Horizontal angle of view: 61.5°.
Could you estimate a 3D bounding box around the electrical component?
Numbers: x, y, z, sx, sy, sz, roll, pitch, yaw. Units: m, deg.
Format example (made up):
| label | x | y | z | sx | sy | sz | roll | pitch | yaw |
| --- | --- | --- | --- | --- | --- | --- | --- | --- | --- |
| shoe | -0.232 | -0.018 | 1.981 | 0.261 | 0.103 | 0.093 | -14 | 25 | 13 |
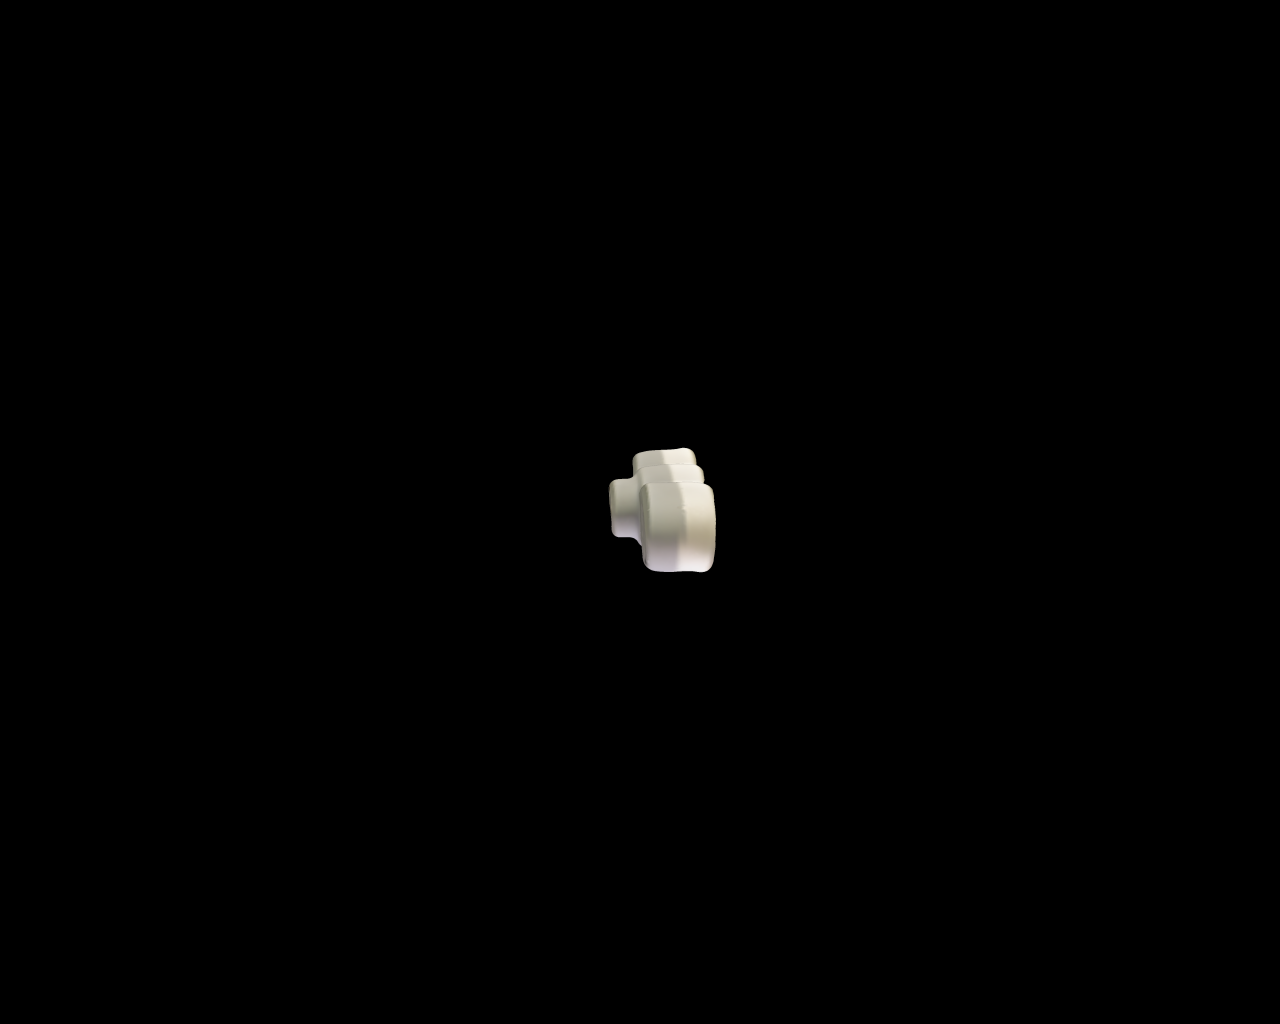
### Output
| label | x | y | z | sx | sy | sz | roll | pitch | yaw |
| --- | --- | --- | --- | --- | --- | --- | --- | --- | --- |
| electrical component | 0.001 | -0.003 | 0.650 | 0.074 | 0.052 | 0.138 | -1 | 16 | -3 |
